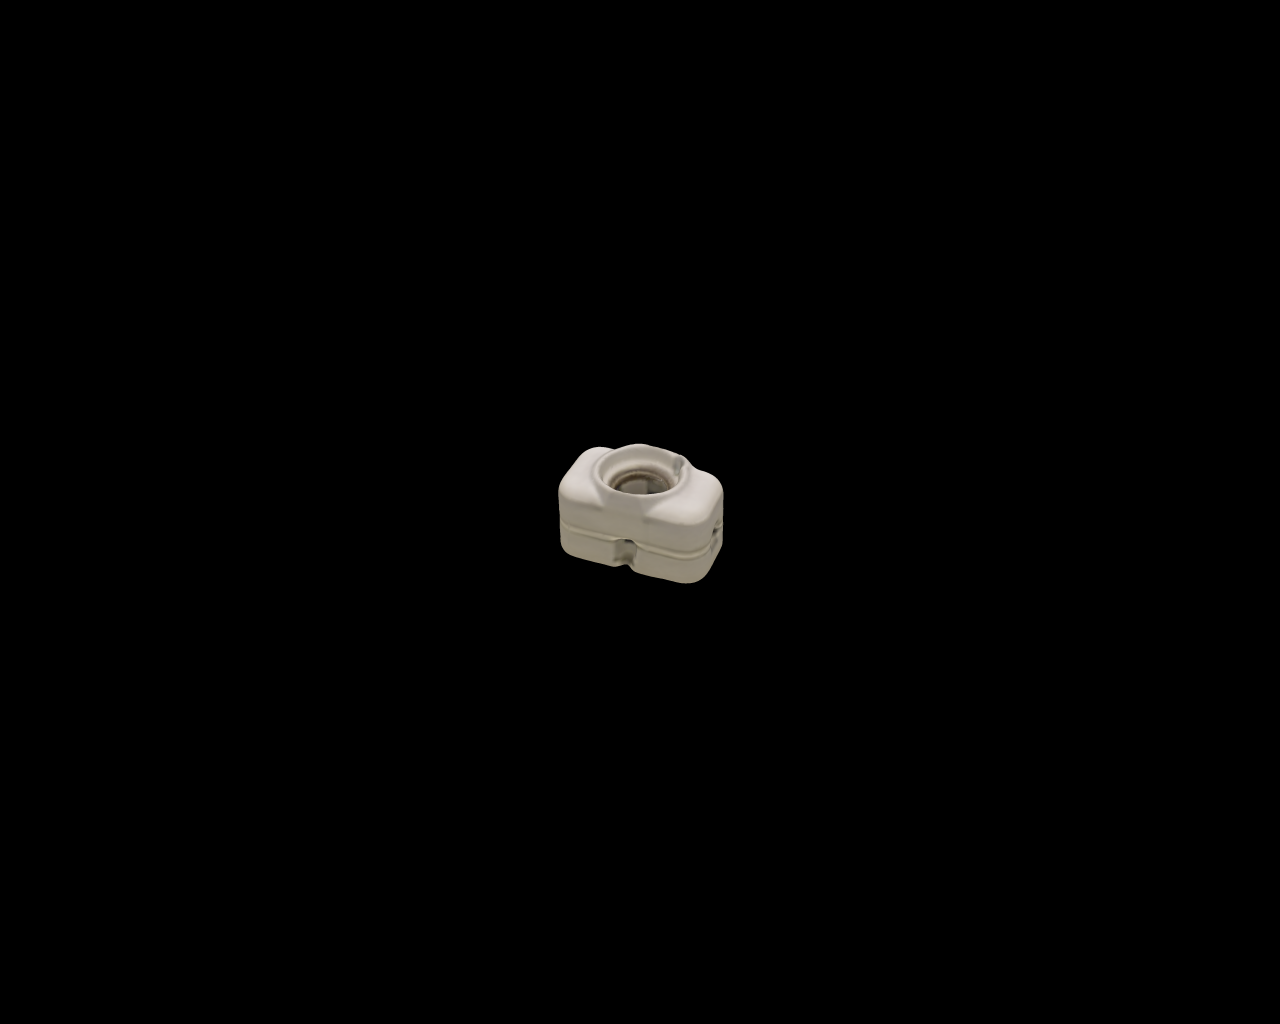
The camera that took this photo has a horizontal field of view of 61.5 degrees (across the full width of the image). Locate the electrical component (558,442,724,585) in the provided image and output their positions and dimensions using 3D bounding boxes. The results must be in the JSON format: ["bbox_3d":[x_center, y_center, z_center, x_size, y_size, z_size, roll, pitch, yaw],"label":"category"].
[{"bbox_3d":[0.001,-0.003,0.650,0.095,0.059,0.054,14,40,17],"label":"electrical component"}]
